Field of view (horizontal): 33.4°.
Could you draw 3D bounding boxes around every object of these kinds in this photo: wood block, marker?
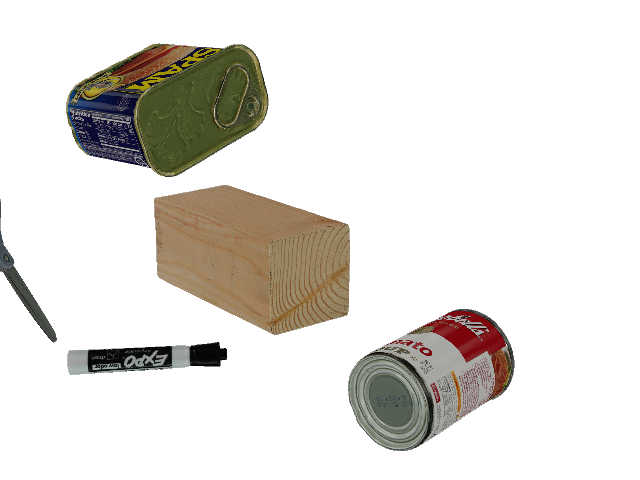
[{"bbox_3d":[-0.070,0.013,1.033,0.090,0.090,0.206,-12,20,-36],"label":"wood block"},{"bbox_3d":[-0.132,0.091,0.821,0.121,0.020,0.020,-3,0,-3],"label":"marker"}]

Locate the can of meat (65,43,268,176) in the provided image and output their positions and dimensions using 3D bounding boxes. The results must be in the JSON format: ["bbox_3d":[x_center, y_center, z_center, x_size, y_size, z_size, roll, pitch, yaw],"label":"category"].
[{"bbox_3d":[-0.099,-0.087,0.680,0.084,0.057,0.101,13,38,43],"label":"can of meat"}]

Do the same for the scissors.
[{"bbox_3d":[-0.317,0.003,1.073,0.016,0.201,0.096,-25,28,23],"label":"scissors"}]

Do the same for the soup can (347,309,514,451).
[{"bbox_3d":[0.074,0.092,0.714,0.069,0.068,0.102,0,13,41],"label":"soup can"}]
